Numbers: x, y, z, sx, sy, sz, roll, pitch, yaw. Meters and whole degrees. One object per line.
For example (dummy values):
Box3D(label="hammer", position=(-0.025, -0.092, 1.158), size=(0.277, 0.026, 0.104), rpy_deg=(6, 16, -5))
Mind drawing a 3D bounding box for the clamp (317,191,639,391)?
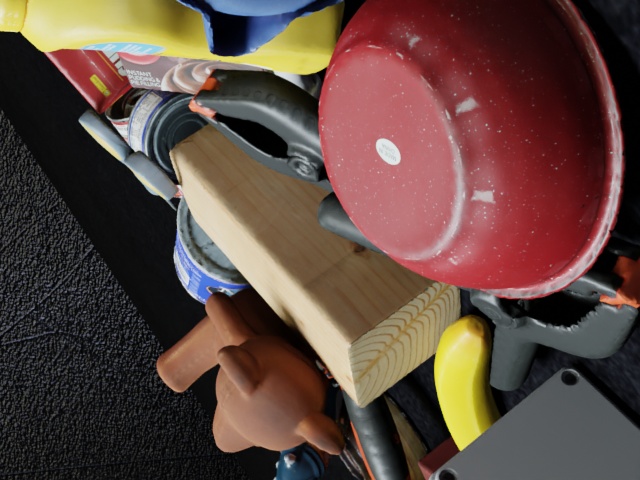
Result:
Box3D(label="clamp", position=(0.102, 0.030, 0.547), size=(0.164, 0.036, 0.210), rpy_deg=(44, 160, -21))

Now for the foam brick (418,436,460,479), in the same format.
Box3D(label="foam brick", position=(0.123, 0.197, 0.837), size=(0.051, 0.053, 0.078), rpy_deg=(26, 146, 61))

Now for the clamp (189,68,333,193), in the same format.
Box3D(label="clamp", position=(0.005, -0.056, 0.608), size=(0.171, 0.039, 0.120), rpy_deg=(28, 152, 3))

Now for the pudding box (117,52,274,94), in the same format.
Box3D(label="pudding box", position=(-0.083, -0.137, 0.683), size=(0.114, 0.039, 0.090), rpy_deg=(7, 143, 22))

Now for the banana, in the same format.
Box3D(label="banana", position=(0.112, 0.115, 0.733), size=(0.070, 0.037, 0.197), rpy_deg=(13, 140, 43))

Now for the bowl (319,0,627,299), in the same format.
Box3D(label="bowl", position=(0.048, -0.043, 0.450), size=(0.162, 0.055, 0.162), rpy_deg=(34, 134, 43))

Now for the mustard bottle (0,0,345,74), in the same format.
Box3D(label="mustard bottle", position=(-0.091, -0.122, 0.553), size=(0.096, 0.191, 0.058), rpy_deg=(-144, 58, -61))

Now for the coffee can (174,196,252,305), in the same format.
Box3D(label="coffee can", position=(-0.073, 0.000, 0.918), size=(0.103, 0.102, 0.140), rpy_deg=(54, 165, 5))

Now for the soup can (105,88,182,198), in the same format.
Box3D(label="soup can", position=(-0.134, -0.094, 0.945), size=(0.069, 0.068, 0.102), rpy_deg=(36, 165, 51))

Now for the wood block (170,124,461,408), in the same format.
Box3D(label="wood block", position=(-0.005, 0.001, 0.737), size=(0.206, 0.090, 0.090), rpy_deg=(46, 163, 31))

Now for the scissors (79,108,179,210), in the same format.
Box3D(label="scissors", position=(-0.143, -0.058, 0.826), size=(0.096, 0.016, 0.202), rpy_deg=(43, 174, -7))

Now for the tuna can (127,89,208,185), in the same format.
Box3D(label="tuna can", position=(-0.115, -0.089, 0.889), size=(0.034, 0.086, 0.086), rpy_deg=(36, 156, 47))

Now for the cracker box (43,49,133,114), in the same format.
Box3D(label="cracker box", position=(-0.205, -0.193, 0.856), size=(0.164, 0.072, 0.214), rpy_deg=(48, 180, -16))

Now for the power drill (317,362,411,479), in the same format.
Box3D(label="power drill", position=(0.039, 0.157, 0.921), size=(0.184, 0.057, 0.187), rpy_deg=(133, 117, -83))

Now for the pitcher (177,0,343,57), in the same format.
Box3D(label="pitcher", position=(-0.066, -0.197, 0.464), size=(0.145, 0.149, 0.243), rpy_deg=(47, 176, -39))
